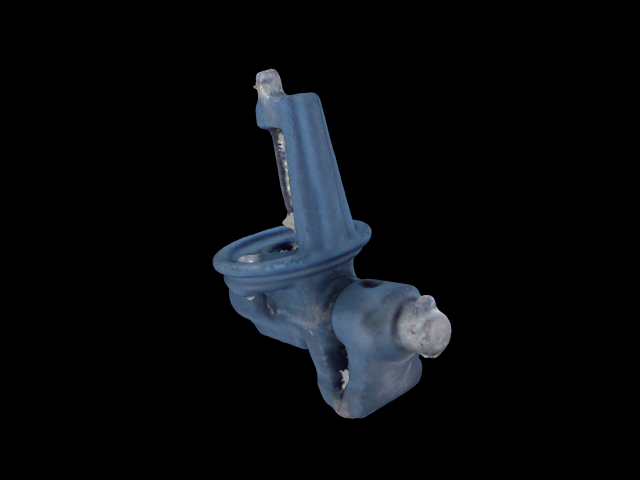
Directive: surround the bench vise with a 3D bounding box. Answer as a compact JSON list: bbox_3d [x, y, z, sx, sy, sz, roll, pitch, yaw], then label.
[{"bbox_3d":[0.010,-0.003,0.409,0.206,0.220,0.122,15,30,28],"label":"bench vise"}]
